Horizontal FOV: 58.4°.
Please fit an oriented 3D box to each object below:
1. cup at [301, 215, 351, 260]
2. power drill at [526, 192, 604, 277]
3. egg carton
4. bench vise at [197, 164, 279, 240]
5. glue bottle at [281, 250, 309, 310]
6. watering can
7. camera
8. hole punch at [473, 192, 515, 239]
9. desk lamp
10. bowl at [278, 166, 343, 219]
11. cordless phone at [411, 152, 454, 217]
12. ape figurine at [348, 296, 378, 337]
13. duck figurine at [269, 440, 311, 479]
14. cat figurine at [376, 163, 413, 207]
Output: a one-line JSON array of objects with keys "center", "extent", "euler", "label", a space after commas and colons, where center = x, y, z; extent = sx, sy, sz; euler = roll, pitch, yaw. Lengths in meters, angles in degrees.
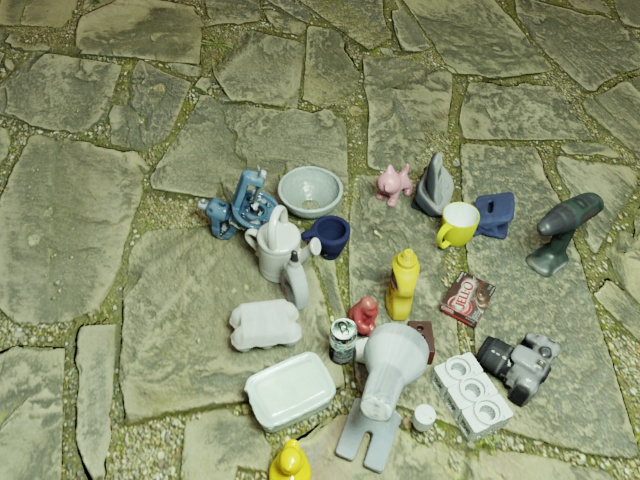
[{"center": [0.013, 0.005, 1.364], "extent": [0.118, 0.095, 0.091], "euler": [-9, 51, -10], "label": "cup"}, {"center": [0.556, -0.013, 1.328], "extent": [0.230, 0.208, 0.075], "euler": [-31, 57, -25], "label": "power drill"}, {"center": [-0.117, 0.184, 1.224], "extent": [0.150, 0.069, 0.107], "euler": [-7, 50, -8], "label": "egg carton"}, {"center": [-0.187, -0.079, 1.345], "extent": [0.207, 0.220, 0.121], "euler": [-6, 50, -7], "label": "bench vise"}, {"center": [-0.056, 0.078, 1.248], "extent": [0.037, 0.173, 0.078], "euler": [-29, 56, -24], "label": "glue bottle"}, {"center": [-0.085, 0.002, 1.297], "extent": [0.173, 0.194, 0.101], "euler": [-2, 50, -4], "label": "watering can"}, {"center": [0.402, 0.241, 1.177], "extent": [0.136, 0.101, 0.143], "euler": [30, 55, 21], "label": "camera"}, {"center": [0.434, -0.068, 1.446], "extent": [0.101, 0.091, 0.109], "euler": [11, 50, 7], "label": "hole punch"}, {"center": [0.116, 0.286, 1.052], "extent": [0.117, 0.214, 0.203], "euler": [17, 51, 12], "label": "desk lamp"}, {"center": [-0.025, -0.109, 1.472], "extent": [0.167, 0.075, 0.167], "euler": [1, 50, -1], "label": "bowl"}, {"center": [0.301, -0.165, 1.461], "extent": [0.094, 0.185, 0.148], "euler": [16, 51, 12], "label": "cordless phone"}, {"center": [0.100, 0.158, 1.240], "extent": [0.076, 0.092, 0.078], "euler": [35, 57, 25], "label": "ape figurine"}, {"center": [-0.054, 0.410, 1.024], "extent": [0.077, 0.086, 0.104], "euler": [5, 50, 2], "label": "duck figurine"}, {"center": [0.192, -0.152, 1.490], "extent": [0.067, 0.118, 0.128], "euler": [36, 57, 25], "label": "cat figurine"}]
